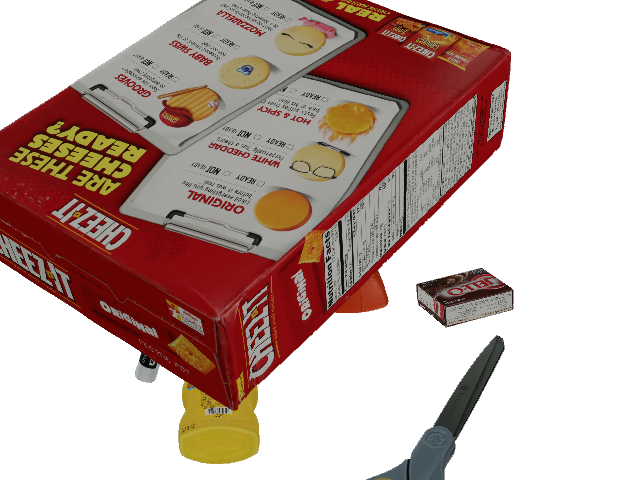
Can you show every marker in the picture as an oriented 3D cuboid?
[{"bbox_3d":[-0.135,0.068,0.917,0.020,0.121,0.020,17,22,-7],"label":"marker"}]

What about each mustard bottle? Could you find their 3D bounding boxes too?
[{"bbox_3d":[-0.127,0.201,1.343,0.096,0.058,0.191,-3,26,-3],"label":"mustard bottle"}]

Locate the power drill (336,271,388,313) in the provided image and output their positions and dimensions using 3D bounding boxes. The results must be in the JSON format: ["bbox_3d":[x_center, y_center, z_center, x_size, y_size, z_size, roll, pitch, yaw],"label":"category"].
[{"bbox_3d":[0.025,-0.037,0.914,0.057,0.188,0.184,-4,21,-6],"label":"power drill"}]

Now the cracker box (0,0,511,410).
[{"bbox_3d":[-0.034,-0.040,0.516,0.164,0.072,0.213,27,53,29],"label":"cracker box"}]

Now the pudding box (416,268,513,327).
[{"bbox_3d":[0.207,0.081,1.531,0.113,0.039,0.090,-15,22,-17],"label":"pudding box"}]

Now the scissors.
[{"bbox_3d":[0.075,0.128,0.592,0.096,0.016,0.201,26,50,39],"label":"scissors"}]
